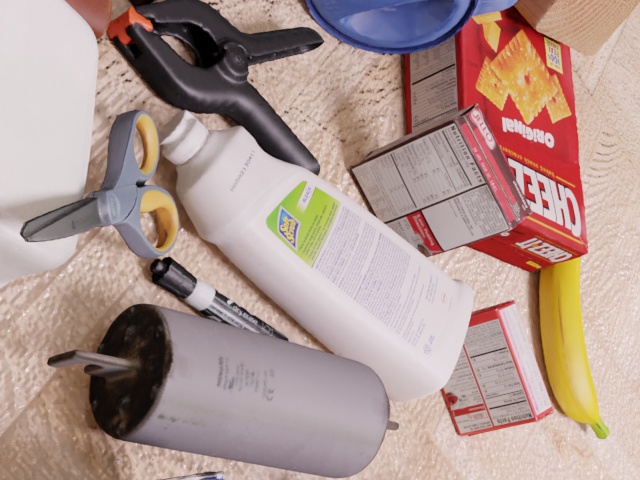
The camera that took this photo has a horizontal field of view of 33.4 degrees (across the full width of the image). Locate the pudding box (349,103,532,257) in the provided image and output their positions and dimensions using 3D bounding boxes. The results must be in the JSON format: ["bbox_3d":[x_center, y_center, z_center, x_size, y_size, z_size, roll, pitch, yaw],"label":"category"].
[{"bbox_3d":[0.087,-0.038,0.784,0.039,0.114,0.090,-34,99,-46],"label":"pudding box"}]

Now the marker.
[{"bbox_3d":[-0.058,0.046,0.669,0.121,0.020,0.020,37,50,-30],"label":"marker"}]

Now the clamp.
[{"bbox_3d":[-0.061,-0.105,0.717,0.171,0.039,0.120,8,63,-37],"label":"clamp"}]

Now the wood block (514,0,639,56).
[{"bbox_3d":[0.189,-0.268,0.944,0.090,0.090,0.206,12,37,-43],"label":"wood block"}]

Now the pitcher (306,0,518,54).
[{"bbox_3d":[0.075,-0.277,0.861,0.149,0.145,0.242,38,46,-37],"label":"pitcher"}]

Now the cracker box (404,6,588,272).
[{"bbox_3d":[0.151,-0.099,0.909,0.163,0.072,0.213,20,60,-39],"label":"cracker box"}]

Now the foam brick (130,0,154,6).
[{"bbox_3d":[-0.099,-0.197,0.706,0.053,0.051,0.078,55,43,-14],"label":"foam brick"}]

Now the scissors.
[{"bbox_3d":[-0.114,-0.035,0.566,0.201,0.016,0.096,31,52,-77],"label":"scissors"}]

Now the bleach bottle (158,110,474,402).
[{"bbox_3d":[-0.005,0.001,0.713,0.250,0.068,0.102,42,47,-23],"label":"bleach bottle"}]

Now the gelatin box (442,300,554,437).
[{"bbox_3d":[0.125,0.097,0.796,0.030,0.073,0.089,-17,86,-48],"label":"gelatin box"}]

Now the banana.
[{"bbox_3d":[0.215,0.073,0.932,0.069,0.037,0.198,29,53,-58],"label":"banana"}]

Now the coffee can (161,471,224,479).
[{"bbox_3d":[-0.085,0.191,0.515,0.102,0.103,0.140,3,71,-45],"label":"coffee can"}]
